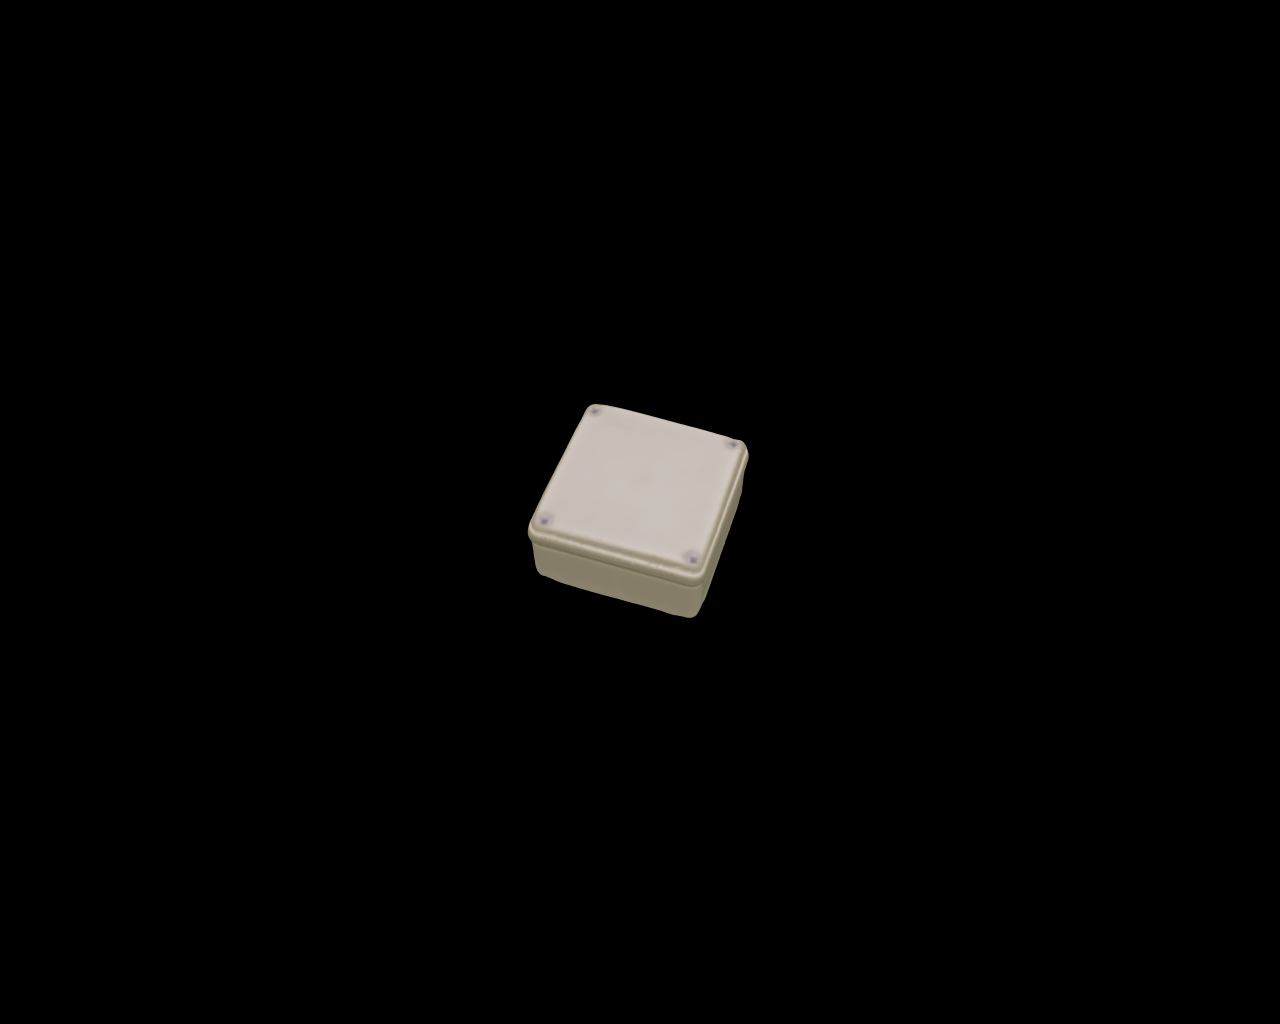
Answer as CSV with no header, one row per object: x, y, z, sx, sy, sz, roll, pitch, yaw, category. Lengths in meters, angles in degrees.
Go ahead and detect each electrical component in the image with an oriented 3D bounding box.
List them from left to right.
0.001,-0.003,0.650,0.109,0.109,0.056,15,-36,11,electrical component
